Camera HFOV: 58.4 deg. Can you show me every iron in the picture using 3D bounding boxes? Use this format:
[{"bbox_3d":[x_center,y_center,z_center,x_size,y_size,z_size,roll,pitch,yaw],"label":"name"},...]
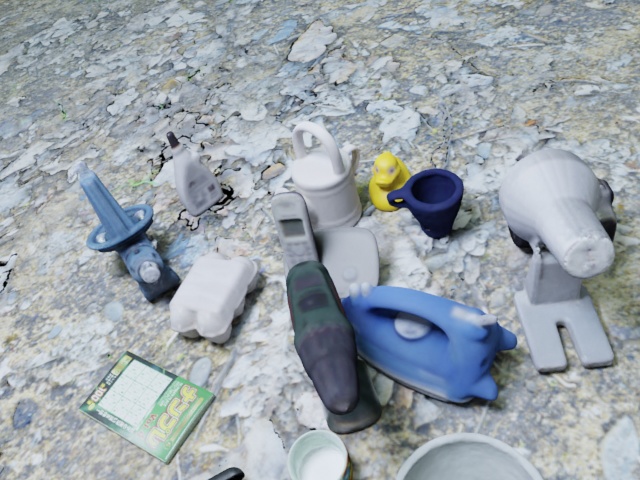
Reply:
[{"bbox_3d":[0.115,0.106,0.741,0.257,0.142,0.119,15,54,27],"label":"iron"}]

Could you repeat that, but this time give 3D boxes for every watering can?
[{"bbox_3d":[0.001,-0.102,0.927,0.100,0.194,0.173,8,51,23],"label":"watering can"}]

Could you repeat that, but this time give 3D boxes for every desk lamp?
[{"bbox_3d":[0.303,0.022,0.715,0.118,0.214,0.203,-10,47,7],"label":"desk lamp"}]

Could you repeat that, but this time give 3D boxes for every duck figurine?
[{"bbox_3d":[0.118,-0.113,0.980,0.077,0.086,0.104,5,50,20],"label":"duck figurine"}]

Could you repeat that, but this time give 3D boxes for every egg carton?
[{"bbox_3d":[-0.163,0.087,0.888,0.107,0.069,0.150,7,51,21],"label":"egg carton"}]

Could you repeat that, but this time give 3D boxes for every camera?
[{"bbox_3d":[0.347,-0.050,0.847,0.136,0.101,0.143,-13,46,4],"label":"camera"}]

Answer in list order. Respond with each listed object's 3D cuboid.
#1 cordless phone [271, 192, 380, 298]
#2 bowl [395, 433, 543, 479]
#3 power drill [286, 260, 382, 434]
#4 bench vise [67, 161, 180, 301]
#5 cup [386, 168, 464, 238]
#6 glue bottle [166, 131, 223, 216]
[{"bbox_3d":[0.008,0.003,0.836,0.147,0.185,0.094,-7,47,10],"label":"cordless phone"},{"bbox_3d":[0.158,0.296,0.601,0.167,0.075,0.167,-8,47,9],"label":"bowl"},{"bbox_3d":[0.017,0.144,0.688,0.075,0.209,0.229,-19,46,-2],"label":"power drill"},{"bbox_3d":[-0.308,-0.022,0.924,0.206,0.220,0.122,23,58,32],"label":"bench vise"},{"bbox_3d":[0.167,-0.048,0.900,0.117,0.095,0.091,-6,47,10],"label":"cup"},{"bbox_3d":[-0.236,-0.126,1.031,0.078,0.173,0.037,-39,50,-19],"label":"glue bottle"}]
